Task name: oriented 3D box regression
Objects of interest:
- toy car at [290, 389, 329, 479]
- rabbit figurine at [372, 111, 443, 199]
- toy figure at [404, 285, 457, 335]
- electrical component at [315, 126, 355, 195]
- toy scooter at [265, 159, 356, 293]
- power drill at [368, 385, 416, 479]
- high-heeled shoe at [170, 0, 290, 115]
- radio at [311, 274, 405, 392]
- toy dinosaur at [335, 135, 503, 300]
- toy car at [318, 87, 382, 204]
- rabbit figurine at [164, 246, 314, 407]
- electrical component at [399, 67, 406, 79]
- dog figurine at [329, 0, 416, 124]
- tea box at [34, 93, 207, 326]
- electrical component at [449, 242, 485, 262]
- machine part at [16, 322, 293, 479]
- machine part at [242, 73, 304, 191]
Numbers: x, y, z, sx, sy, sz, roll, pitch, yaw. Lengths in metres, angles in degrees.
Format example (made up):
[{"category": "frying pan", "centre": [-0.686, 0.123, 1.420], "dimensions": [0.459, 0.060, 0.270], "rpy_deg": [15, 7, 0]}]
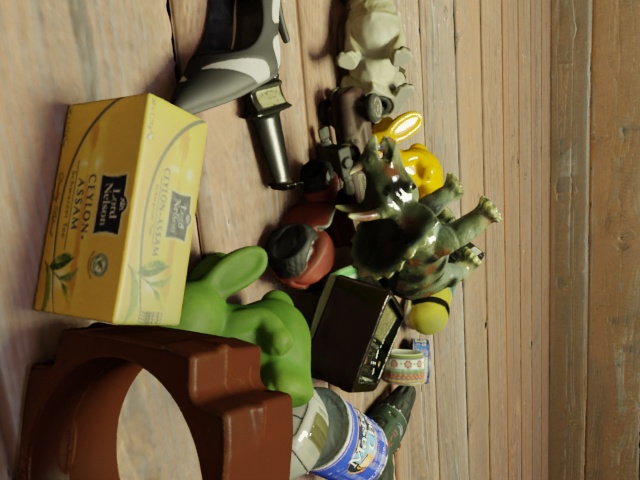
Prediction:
[{"category": "toy car", "centre": [-0.042, 0.221, 0.624], "dimensions": [0.162, 0.103, 0.109], "rpy_deg": [-56, 138, -38]}, {"category": "rabbit figurine", "centre": [0.121, -0.125, 0.858], "dimensions": [0.173, 0.122, 0.162], "rpy_deg": [16, 85, -38]}, {"category": "toy figure", "centre": [0.223, 0.105, 1.056], "dimensions": [0.082, 0.089, 0.180], "rpy_deg": [51, 50, -16]}, {"category": "electrical component", "centre": [0.021, -0.109, 0.737], "dimensions": [0.021, 0.063, 0.093], "rpy_deg": [-24, 114, -27]}, {"category": "toy scooter", "centre": [-0.001, -0.002, 0.704], "dimensions": [0.135, 0.075, 0.184], "rpy_deg": [58, 42, -48]}, {"category": "power drill", "centre": [0.120, 0.385, 0.921], "dimensions": [0.232, 0.086, 0.207], "rpy_deg": [-28, 120, -53]}, {"category": "high-heeled shoe", "centre": [-0.095, -0.230, 0.531], "dimensions": [0.249, 0.086, 0.145], "rpy_deg": [-59, 136, -45]}, {"category": "radio", "centre": [0.054, 0.135, 0.730], "dimensions": [0.131, 0.073, 0.229], "rpy_deg": [-68, 161, -10]}, {"category": "toy dinosaur", "centre": [0.135, 0.021, 0.759], "dimensions": [0.192, 0.131, 0.404], "rpy_deg": [-30, 149, -5]}, {"category": "toy car", "centre": [0.052, -0.115, 0.766], "dimensions": [0.053, 0.089, 0.201], "rpy_deg": [-40, 127, -51]}, {"category": "rabbit figurine", "centre": [-0.090, 0.083, 0.530], "dimensions": [0.170, 0.121, 0.159], "rpy_deg": [28, 64, -40]}, {"category": "electrical component", "centre": [0.107, -0.271, 0.890], "dimensions": [0.102, 0.045, 0.078], "rpy_deg": [-10, 129, -55]}, {"category": "dog figurine", "centre": [0.075, -0.293, 0.798], "dimensions": [0.172, 0.121, 0.190], "rpy_deg": [103, -12, -61]}, {"category": "tea box", "centre": [-0.156, -0.021, 0.426], "dimensions": [0.068, 0.098, 0.169], "rpy_deg": [19, 74, -58]}, {"category": "electrical component", "centre": [0.244, 0.015, 1.048], "dimensions": [0.115, 0.134, 0.058], "rpy_deg": [-12, 138, -57]}, {"category": "machine part", "centre": [-0.123, 0.167, 0.393], "dimensions": [0.087, 0.201, 0.201], "rpy_deg": [8, 85, -60]}, {"category": "machine part", "centre": [-0.055, -0.125, 0.642], "dimensions": [0.084, 0.039, 0.138], "rpy_deg": [-49, 130, -56]}]
